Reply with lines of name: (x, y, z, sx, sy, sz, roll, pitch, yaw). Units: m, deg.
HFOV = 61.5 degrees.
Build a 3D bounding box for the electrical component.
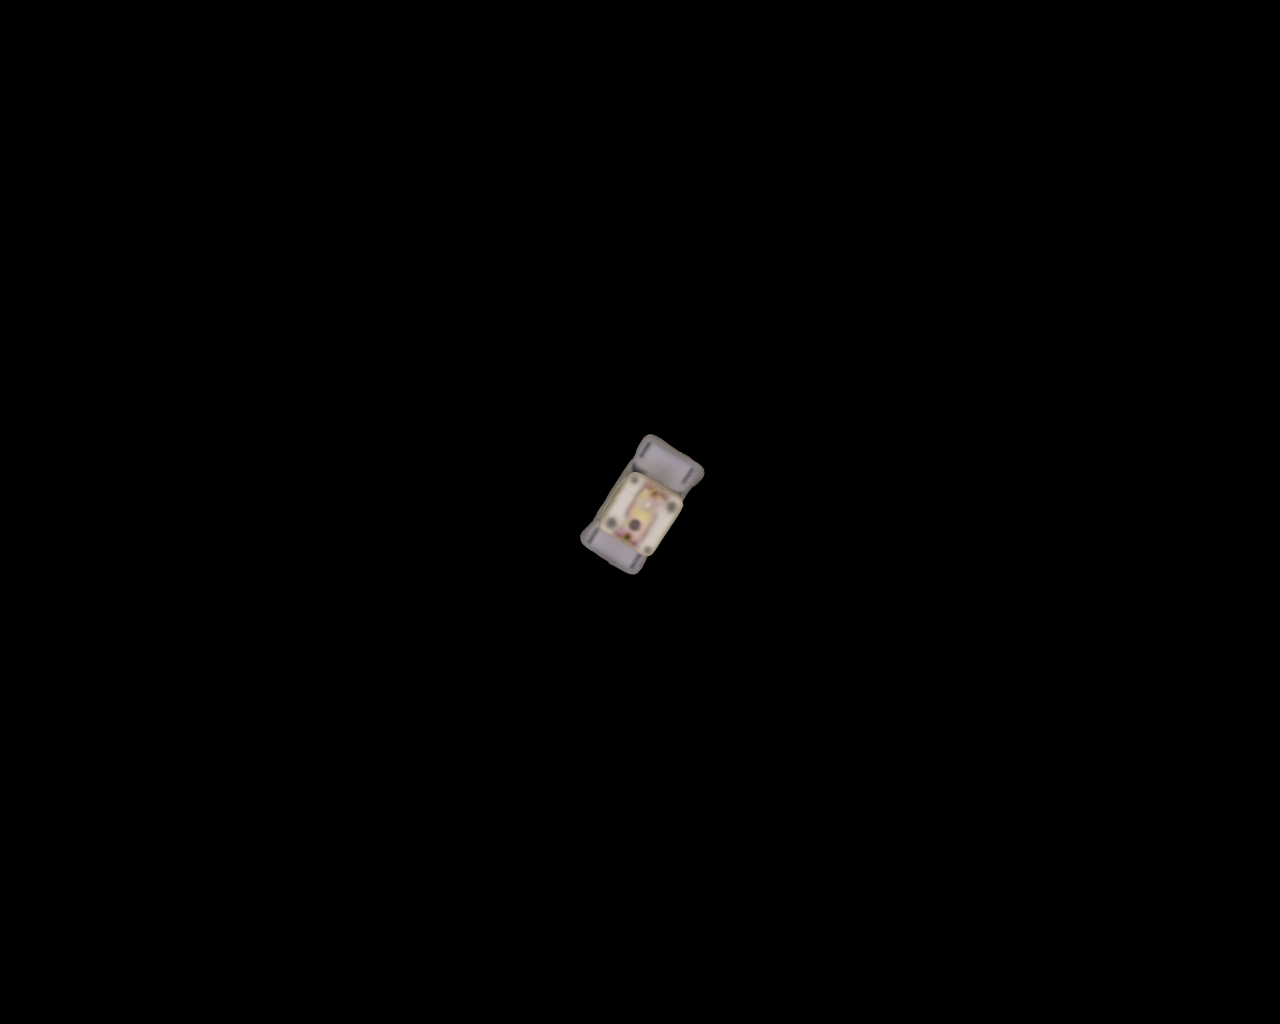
electrical component: (0.001, -0.003, 0.650, 0.042, 0.081, 0.064, 31, 8, -5)
